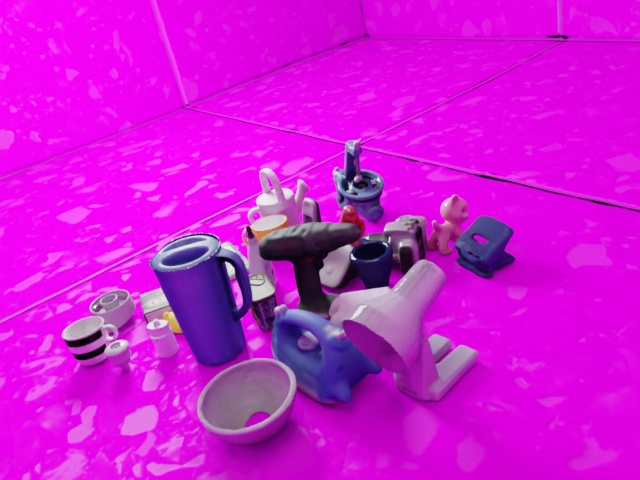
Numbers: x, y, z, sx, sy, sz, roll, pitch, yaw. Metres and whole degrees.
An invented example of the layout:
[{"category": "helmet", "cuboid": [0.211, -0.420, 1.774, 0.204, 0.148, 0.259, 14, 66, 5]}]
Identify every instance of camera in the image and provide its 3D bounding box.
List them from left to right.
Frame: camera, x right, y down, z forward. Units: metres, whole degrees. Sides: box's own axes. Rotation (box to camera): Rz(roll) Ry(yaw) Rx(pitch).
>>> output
[{"category": "camera", "cuboid": [0.166, 0.000, 1.290, 0.136, 0.101, 0.143, -1, 31, 21]}]

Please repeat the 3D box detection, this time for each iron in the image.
[{"category": "iron", "cuboid": [-0.020, 0.178, 1.011, 0.119, 0.142, 0.257, -34, 35, -33]}]

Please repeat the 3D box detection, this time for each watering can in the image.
[{"category": "watering can", "cuboid": [-0.108, -0.100, 1.487, 0.100, 0.194, 0.173, 12, 37, 38]}]

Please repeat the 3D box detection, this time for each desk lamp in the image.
[{"category": "desk lamp", "cuboid": [0.146, 0.151, 0.913, 0.204, 0.214, 0.117, -34, 35, -32]}]

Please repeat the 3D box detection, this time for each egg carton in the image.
[{"category": "egg carton", "cuboid": [0.090, 0.146, 1.095, 0.150, 0.069, 0.107, -9, 29, 7]}]

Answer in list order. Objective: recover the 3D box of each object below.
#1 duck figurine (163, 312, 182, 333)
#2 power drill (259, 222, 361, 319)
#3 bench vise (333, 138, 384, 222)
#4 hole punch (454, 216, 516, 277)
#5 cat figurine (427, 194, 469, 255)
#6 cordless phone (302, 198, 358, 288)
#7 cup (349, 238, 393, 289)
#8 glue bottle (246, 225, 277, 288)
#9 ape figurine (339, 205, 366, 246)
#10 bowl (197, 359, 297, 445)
[{"category": "duck figurine", "cuboid": [-0.293, 0.147, 1.238, 0.104, 0.086, 0.077, -15, 29, -3]}, {"category": "power drill", "cuboid": [-0.008, 0.055, 1.154, 0.228, 0.209, 0.076, 2, 33, 27]}, {"category": "bench vise", "cuboid": [0.077, -0.166, 1.500, 0.122, 0.220, 0.206, -34, 35, -32]}, {"category": "hole punch", "cuboid": [0.345, 0.012, 1.204, 0.101, 0.091, 0.108, -25, 31, -20]}, {"category": "cat figurine", "cuboid": [0.294, -0.047, 1.303, 0.128, 0.118, 0.067, -34, 35, -32]}, {"category": "cordless phone", "cuboid": [0.012, 0.005, 1.260, 0.094, 0.185, 0.147, -32, 34, -30]}, {"category": "cup", "cuboid": [0.111, 0.055, 1.222, 0.091, 0.095, 0.117, -16, 29, -5]}, {"category": "glue bottle", "cuboid": [-0.136, 0.042, 1.268, 0.037, 0.173, 0.078, -6, 30, 13]}, {"category": "ape figurine", "cuboid": [0.075, -0.042, 1.412, 0.078, 0.092, 0.076, -24, 31, -19]}, {"category": "bowl", "cuboid": [-0.112, 0.277, 0.942, 0.167, 0.075, 0.167, -10, 29, 6]}]
